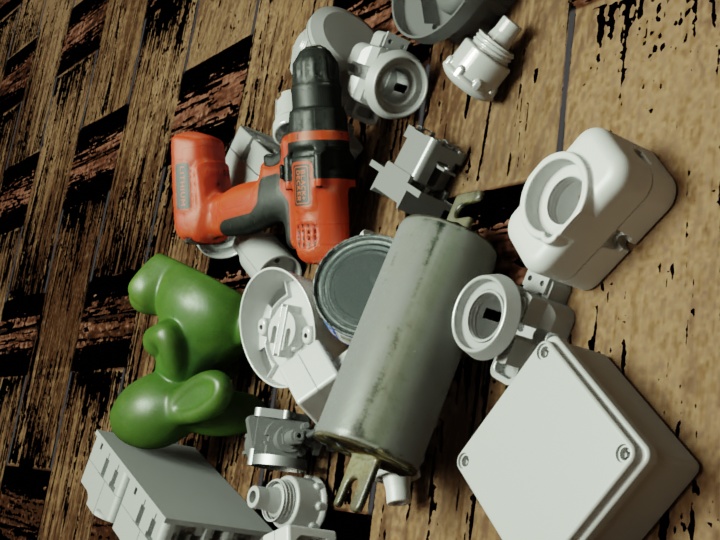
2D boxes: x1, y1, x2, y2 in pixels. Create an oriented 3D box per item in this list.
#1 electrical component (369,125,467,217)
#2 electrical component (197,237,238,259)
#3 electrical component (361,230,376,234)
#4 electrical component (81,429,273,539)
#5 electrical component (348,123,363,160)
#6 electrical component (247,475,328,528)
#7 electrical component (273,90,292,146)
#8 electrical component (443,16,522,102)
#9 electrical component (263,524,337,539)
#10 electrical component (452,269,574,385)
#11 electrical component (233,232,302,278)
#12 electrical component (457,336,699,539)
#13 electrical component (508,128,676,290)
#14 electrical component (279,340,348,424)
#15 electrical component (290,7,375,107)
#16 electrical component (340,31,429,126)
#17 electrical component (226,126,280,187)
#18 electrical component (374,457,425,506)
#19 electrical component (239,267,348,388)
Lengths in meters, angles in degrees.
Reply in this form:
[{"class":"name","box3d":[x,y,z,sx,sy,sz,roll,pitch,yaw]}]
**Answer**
[{"class":"electrical component","box3d":[0.048,-0.077,0.846,0.063,0.042,0.081,-62,36,9]},{"class":"electrical component","box3d":[-0.142,-0.049,1.090,0.078,0.058,0.057,-49,37,31]},{"class":"electrical component","box3d":[0.000,0.000,0.881,0.065,0.044,0.044,-54,38,18]},{"class":"electrical component","box3d":[-0.170,0.215,0.966,0.186,0.105,0.060,27,98,56]},{"class":"electrical component","box3d":[-0.031,-0.099,0.967,0.081,0.043,0.043,-50,40,29]},{"class":"electrical component","box3d":[-0.060,0.186,0.861,0.048,0.062,0.048,-28,54,46]},{"class":"electrical component","box3d":[-0.065,-0.146,1.041,0.040,0.040,0.046,-41,39,38]},{"class":"electrical component","box3d":[0.097,-0.162,0.814,0.062,0.048,0.048,-52,38,17]},{"class":"electrical component","box3d":[-0.057,0.251,0.841,0.076,0.047,0.083,-35,48,44]},{"class":"electrical component","box3d":[0.098,0.035,0.709,0.058,0.057,0.078,29,100,56]},{"class":"electrical component","box3d":[-0.090,-0.011,1.010,0.043,0.043,0.081,-63,35,14]},{"class":"electrical component","box3d":[0.124,0.115,0.636,0.108,0.056,0.108,-58,36,20]},{"class":"electrical component","box3d":[0.142,-0.039,0.679,0.095,0.059,0.053,-52,39,28]},{"class":"electrical component","box3d":[-0.010,0.085,0.841,0.077,0.065,0.047,-36,40,1]},{"class":"electrical component","box3d":[-0.020,-0.190,0.961,0.051,0.080,0.080,-41,44,44]},{"class":"electrical component","box3d":[0.022,-0.159,0.906,0.057,0.058,0.078,35,104,58]},{"class":"electrical component","box3d":[-0.094,-0.093,1.044,0.059,0.054,0.095,-63,35,13]},{"class":"electrical component","box3d":[0.026,0.138,0.778,0.043,0.043,0.062,-33,52,43]},{"class":"electrical component","box3d":[-0.057,0.051,0.912,0.099,0.064,0.099,-13,71,42]}]
